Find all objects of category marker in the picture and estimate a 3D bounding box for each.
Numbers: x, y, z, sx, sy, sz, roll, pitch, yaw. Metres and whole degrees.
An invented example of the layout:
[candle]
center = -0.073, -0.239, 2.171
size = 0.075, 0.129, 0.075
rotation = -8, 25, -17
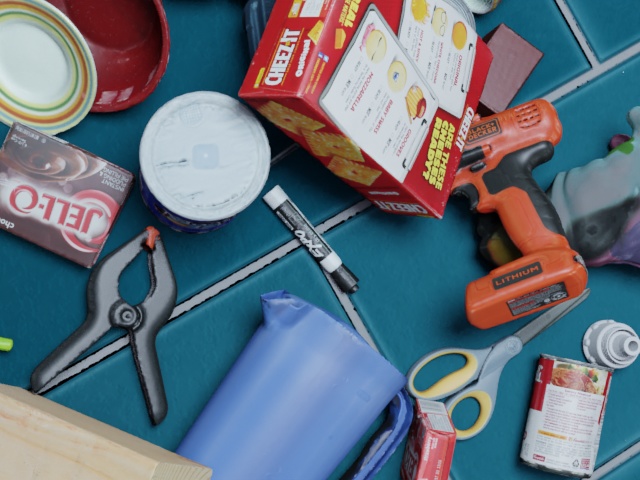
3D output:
[marker]
center = -0.006, 0.001, 0.975
size = 0.020, 0.020, 0.121
rotation = -41, 94, -10

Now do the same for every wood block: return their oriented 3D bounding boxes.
[wood block]
center = -0.203, 0.184, 0.841
size = 0.206, 0.090, 0.090
rotation = 17, 81, 25

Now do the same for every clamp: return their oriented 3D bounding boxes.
[clamp]
center = -0.163, 0.076, 0.933
size = 0.120, 0.039, 0.171
rotation = 29, 79, -21

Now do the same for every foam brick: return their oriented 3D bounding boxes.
[foam brick]
center = 0.162, -0.153, 0.998
size = 0.051, 0.053, 0.078
rotation = 36, 81, -6

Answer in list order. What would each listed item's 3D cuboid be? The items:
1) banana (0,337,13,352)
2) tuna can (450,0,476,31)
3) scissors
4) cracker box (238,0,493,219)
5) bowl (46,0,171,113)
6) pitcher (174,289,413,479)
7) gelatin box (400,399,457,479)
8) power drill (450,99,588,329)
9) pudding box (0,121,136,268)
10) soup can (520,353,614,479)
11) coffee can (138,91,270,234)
[banana]
center = -0.325, 0.010, 0.912
size = 0.069, 0.037, 0.198
rotation = -17, 90, -27
[tuna can]
center = 0.101, -0.193, 0.996
size = 0.086, 0.034, 0.086
rotation = 0, 91, -7
[scissors]
center = 0.178, 0.120, 1.000
size = 0.201, 0.016, 0.096
rotation = -18, 91, -11
[cracker box]
center = 0.045, -0.135, 0.866
size = 0.213, 0.072, 0.164
rotation = 36, 69, -47
[bowl]
center = -0.193, -0.193, 0.913
size = 0.162, 0.162, 0.055
rotation = 36, 37, -6
[pitcher]
center = -0.038, 0.177, 0.908
size = 0.149, 0.145, 0.243
rotation = 35, 84, 19
[gelatin box]
center = 0.093, 0.188, 0.935
size = 0.030, 0.089, 0.073
rotation = 11, 99, -2
[power drill]
center = 0.140, -0.021, 0.930
size = 0.184, 0.057, 0.188
rotation = -21, 61, 14
[pudding box]
center = -0.228, -0.040, 0.922
size = 0.113, 0.039, 0.090
rotation = 25, 94, -6
[soup can]
center = 0.225, 0.160, 0.978
size = 0.068, 0.068, 0.102
rotation = 13, 87, -9
[coffee can]
center = -0.101, -0.061, 0.900
size = 0.102, 0.140, 0.103
rotation = 1, 86, -10
